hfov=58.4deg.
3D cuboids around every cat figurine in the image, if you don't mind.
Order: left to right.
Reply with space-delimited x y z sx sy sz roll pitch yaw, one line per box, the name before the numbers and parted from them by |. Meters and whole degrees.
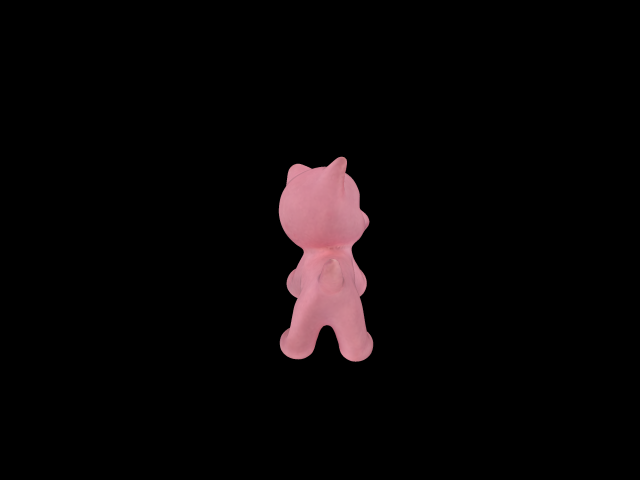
cat figurine | 0.004 0.001 0.400 0.067 0.118 0.127 -2 36 -2
